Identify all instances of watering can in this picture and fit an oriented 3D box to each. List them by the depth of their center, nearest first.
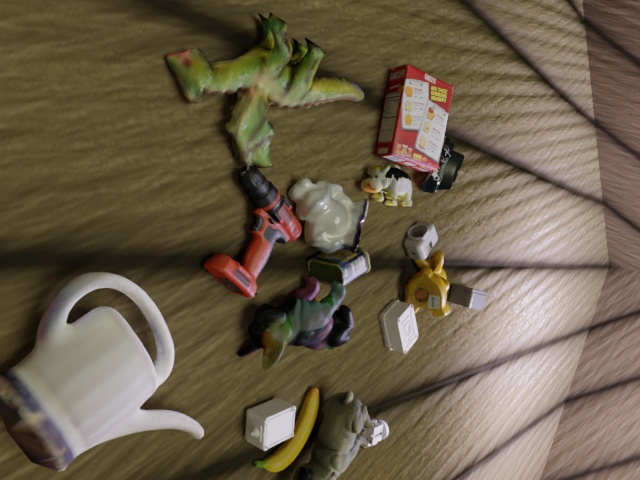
[{"bbox_3d":[-0.283,0.213,0.695,0.228,0.104,0.341,-39,124,-38],"label":"watering can"}]

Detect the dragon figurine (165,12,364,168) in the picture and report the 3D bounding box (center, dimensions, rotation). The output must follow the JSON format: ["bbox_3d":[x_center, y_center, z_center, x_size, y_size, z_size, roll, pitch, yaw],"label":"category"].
[{"bbox_3d":[-0.078,-0.240,0.896,0.407,0.123,0.242,22,97,-48],"label":"dragon figurine"}]

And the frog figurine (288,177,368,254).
[{"bbox_3d":[0.003,-0.051,1.020,0.159,0.123,0.138,23,87,-13],"label":"frog figurine"}]
